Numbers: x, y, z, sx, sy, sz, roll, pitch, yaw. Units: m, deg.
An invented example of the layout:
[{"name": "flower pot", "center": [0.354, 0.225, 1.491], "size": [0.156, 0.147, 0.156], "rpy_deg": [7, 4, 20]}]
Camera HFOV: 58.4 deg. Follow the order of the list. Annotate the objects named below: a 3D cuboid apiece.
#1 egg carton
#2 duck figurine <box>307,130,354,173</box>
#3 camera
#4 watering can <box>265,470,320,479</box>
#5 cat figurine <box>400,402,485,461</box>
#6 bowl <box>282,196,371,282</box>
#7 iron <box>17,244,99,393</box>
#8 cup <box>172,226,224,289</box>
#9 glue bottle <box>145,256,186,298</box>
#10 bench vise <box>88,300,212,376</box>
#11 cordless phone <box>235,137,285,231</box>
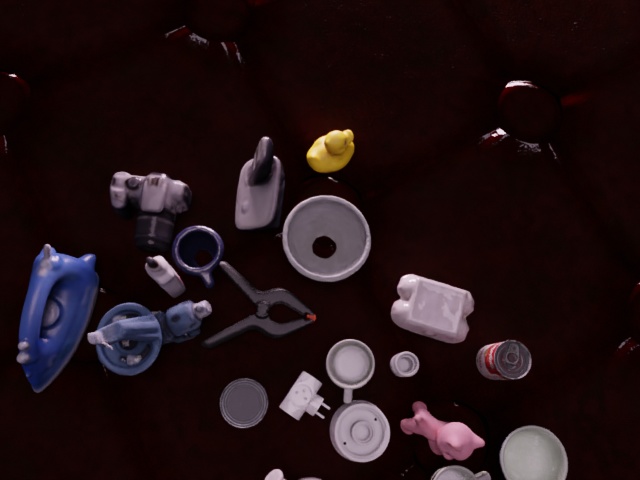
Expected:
[{"name": "egg carton", "center": [0.212, 0.131, 1.083], "size": [0.150, 0.069, 0.107], "rpy_deg": [16, 75, 0]}, {"name": "duck figurine", "center": [0.024, -0.184, 1.138], "size": [0.104, 0.086, 0.077], "rpy_deg": [-30, 80, -11]}, {"name": "camera", "center": [-0.323, -0.052, 1.069], "size": [0.143, 0.101, 0.137], "rpy_deg": [6, 75, -3]}, {"name": "watering can", "center": [-0.020, 0.446, 0.920], "size": [0.173, 0.194, 0.101], "rpy_deg": [22, 75, 2]}, {"name": "cat figurine", "center": [0.216, 0.341, 1.005], "size": [0.127, 0.117, 0.067], "rpy_deg": [31, 76, 4]}, {"name": "bowl", "center": [0.010, 0.004, 1.096], "size": [0.167, 0.074, 0.167], "rpy_deg": [1, 76, -4]}, {"name": "iron", "center": [-0.476, 0.133, 0.989], "size": [0.118, 0.141, 0.258], "rpy_deg": [9, 75, -2]}, {"name": "cup", "center": [-0.215, 0.040, 1.058], "size": [0.092, 0.095, 0.118], "rpy_deg": [-21, 78, -9]}, {"name": "glue bottle", "center": [-0.280, 0.055, 1.008], "size": [0.037, 0.173, 0.078], "rpy_deg": [-40, 82, -12]}, {"name": "bench vise", "center": [-0.295, 0.140, 0.961], "size": [0.207, 0.219, 0.121], "rpy_deg": [-40, 82, -13]}, {"name": "cordless phone", "center": [-0.112, -0.101, 1.055], "size": [0.094, 0.185, 0.147], "rpy_deg": [3, 76, -3]}]
